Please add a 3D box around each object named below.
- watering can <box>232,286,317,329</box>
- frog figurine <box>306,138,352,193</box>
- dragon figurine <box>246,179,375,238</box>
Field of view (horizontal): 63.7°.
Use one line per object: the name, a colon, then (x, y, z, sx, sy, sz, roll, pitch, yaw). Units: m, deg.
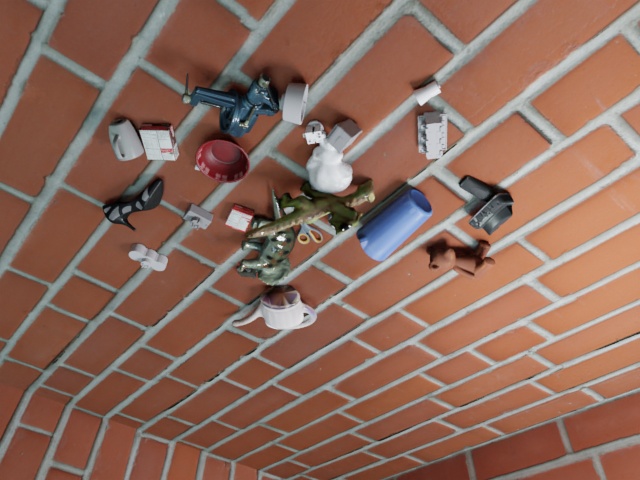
watering can: (-0.188, 0.279, 2.012, 0.347, 0.106, 0.219, -1, 134, 4)
frog figurine: (0.030, -0.215, 1.497, 0.138, 0.125, 0.156, 22, 148, 9)
dragon figurine: (0.005, -0.076, 1.513, 0.244, 0.416, 0.120, 17, 133, 45)
